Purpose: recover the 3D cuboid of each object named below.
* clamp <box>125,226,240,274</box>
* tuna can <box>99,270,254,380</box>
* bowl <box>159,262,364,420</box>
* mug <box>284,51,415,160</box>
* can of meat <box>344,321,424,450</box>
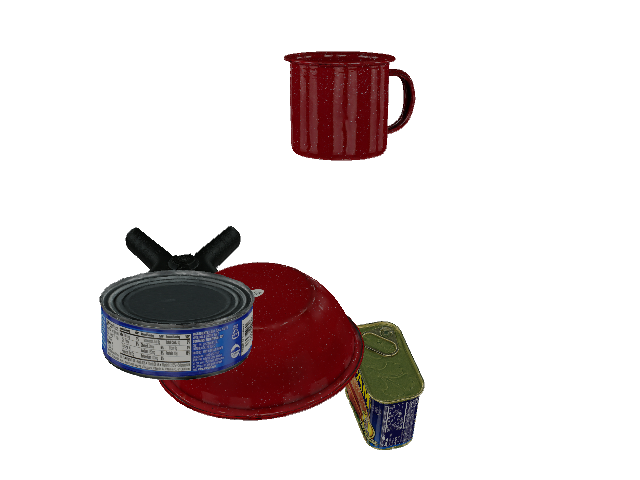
[{"bbox_3d":[-0.129,0.030,1.082,0.120,0.039,0.171,-11,34,-11],"label":"clamp"},{"bbox_3d":[-0.080,0.046,0.600,0.086,0.034,0.086,2,18,-1],"label":"tuna can"},{"bbox_3d":[-0.048,0.063,0.806,0.162,0.055,0.162,-2,31,1],"label":"bowl"},{"bbox_3d":[0.027,-0.115,0.900,0.117,0.081,0.093,-7,17,-26],"label":"mug"},{"bbox_3d":[0.061,0.147,1.071,0.057,0.084,0.102,-10,44,-13],"label":"can of meat"}]
